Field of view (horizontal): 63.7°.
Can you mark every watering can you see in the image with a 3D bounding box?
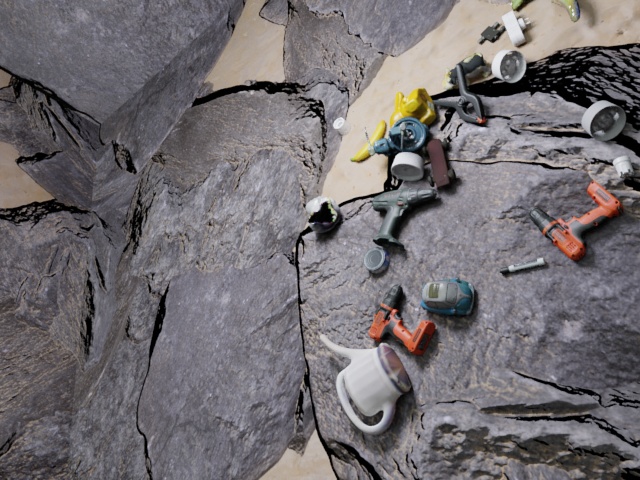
[{"bbox_3d":[0.130,0.380,1.509,0.222,0.103,0.355,-39,54,17],"label":"watering can"}]

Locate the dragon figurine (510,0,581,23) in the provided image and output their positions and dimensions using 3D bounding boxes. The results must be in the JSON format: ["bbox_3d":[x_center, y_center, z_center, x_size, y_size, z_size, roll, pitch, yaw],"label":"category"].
[{"bbox_3d":[0.747,-0.837,1.709,0.241,0.121,0.417,-17,53,53],"label":"dragon figurine"}]

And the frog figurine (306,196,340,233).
[{"bbox_3d":[0.006,-0.096,1.905,0.160,0.122,0.137,-158,89,-80],"label":"frog figurine"}]
